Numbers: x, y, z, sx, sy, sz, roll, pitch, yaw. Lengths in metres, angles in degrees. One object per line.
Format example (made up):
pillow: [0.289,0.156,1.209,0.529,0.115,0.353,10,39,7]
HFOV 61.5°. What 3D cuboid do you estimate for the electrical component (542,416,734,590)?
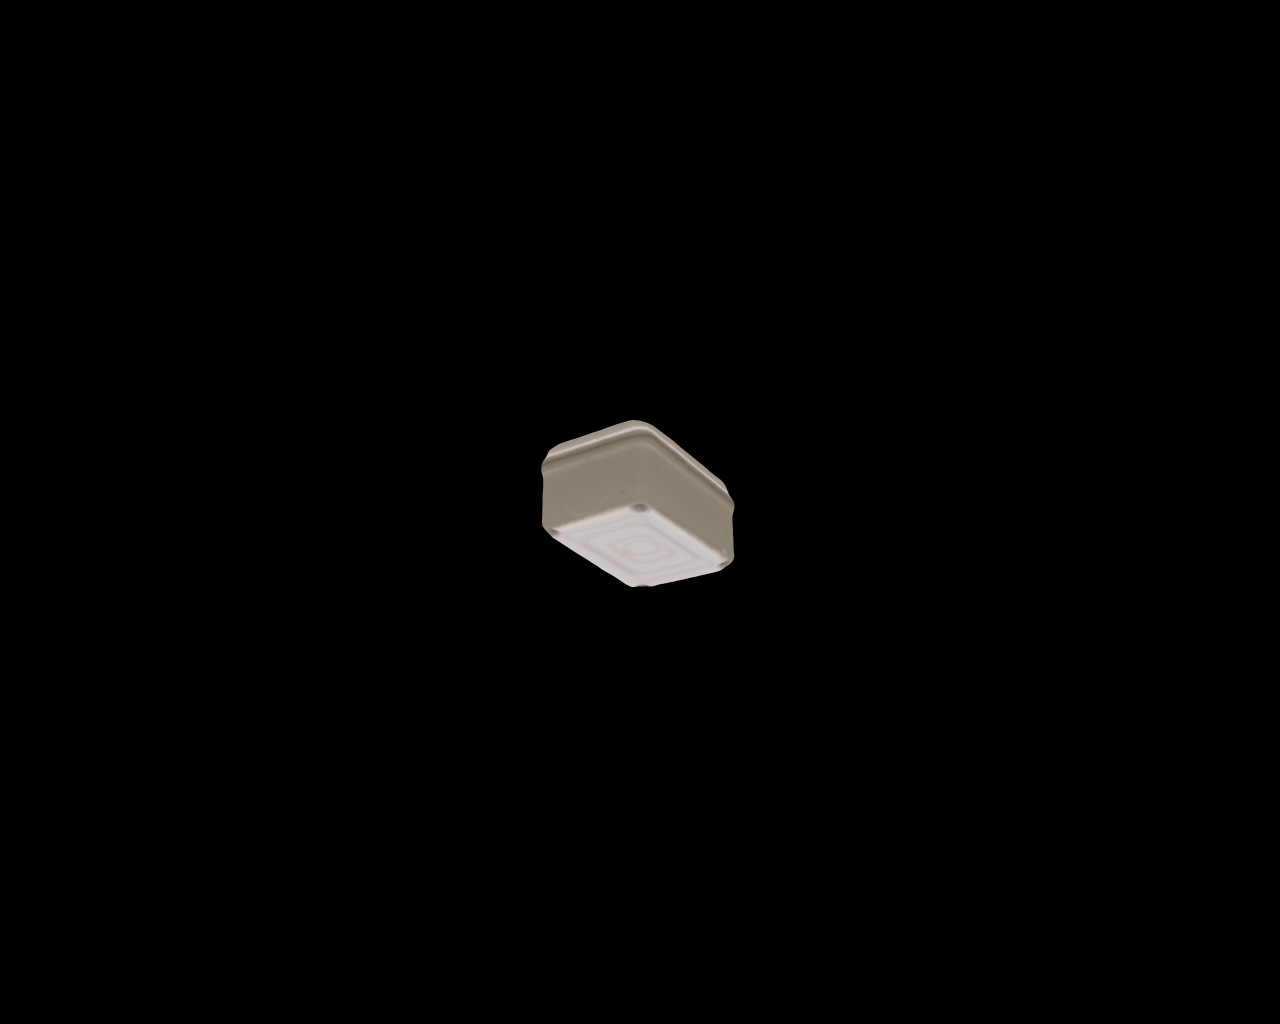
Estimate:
electrical component: [0.001,-0.003,0.650,0.078,0.057,0.113,-16,-31,28]
